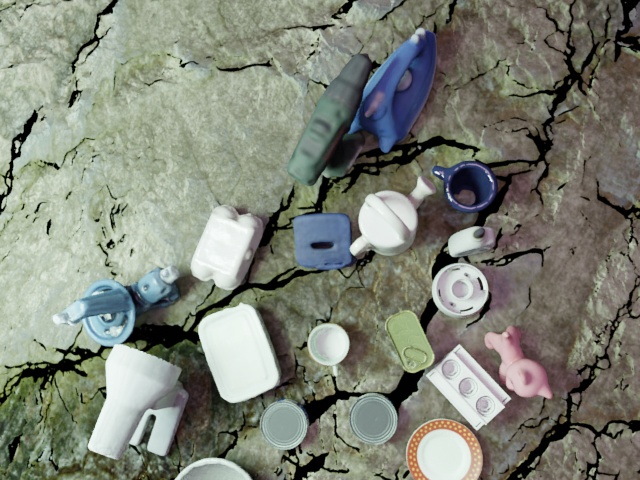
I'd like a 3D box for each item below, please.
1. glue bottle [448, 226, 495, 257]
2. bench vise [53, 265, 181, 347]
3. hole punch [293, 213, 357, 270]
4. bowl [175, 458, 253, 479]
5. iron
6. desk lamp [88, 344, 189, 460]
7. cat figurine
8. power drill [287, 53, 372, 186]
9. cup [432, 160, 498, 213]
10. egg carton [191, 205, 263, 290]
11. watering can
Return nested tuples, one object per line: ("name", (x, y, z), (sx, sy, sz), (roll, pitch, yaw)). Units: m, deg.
("glue bottle", (0.262, -0.002, 0.969), (0.078, 0.173, 0.037), (-9, 81, 6))
("bench vise", (-0.359, 0.100, 1.011), (0.121, 0.220, 0.207), (40, 89, 11))
("hole punch", (0.010, 0.004, 1.042), (0.108, 0.091, 0.101), (-3, 82, 7))
("bowl", (-0.178, 0.464, 1.012), (0.167, 0.075, 0.167), (-1, 82, 7))
("iron", (0.145, -0.299, 1.040), (0.118, 0.141, 0.258), (29, 87, 10))
("desk lamp", (-0.306, 0.281, 0.983), (0.117, 0.213, 0.203), (16, 85, 10))
("cat figurine", (0.333, 0.209, 0.959), (0.067, 0.118, 0.128), (-23, 80, 4))
("power drill", (0.027, -0.192, 1.007), (0.075, 0.208, 0.230), (30, 87, 11))
("cup", (0.251, -0.092, 1.022), (0.117, 0.095, 0.092), (28, 87, 10))
("egg carton", (-0.173, 0.014, 1.075), (0.107, 0.069, 0.150), (20, 85, 10))
("watering can", (0.121, -0.040, 0.981), (0.100, 0.194, 0.173), (27, 86, 10))
